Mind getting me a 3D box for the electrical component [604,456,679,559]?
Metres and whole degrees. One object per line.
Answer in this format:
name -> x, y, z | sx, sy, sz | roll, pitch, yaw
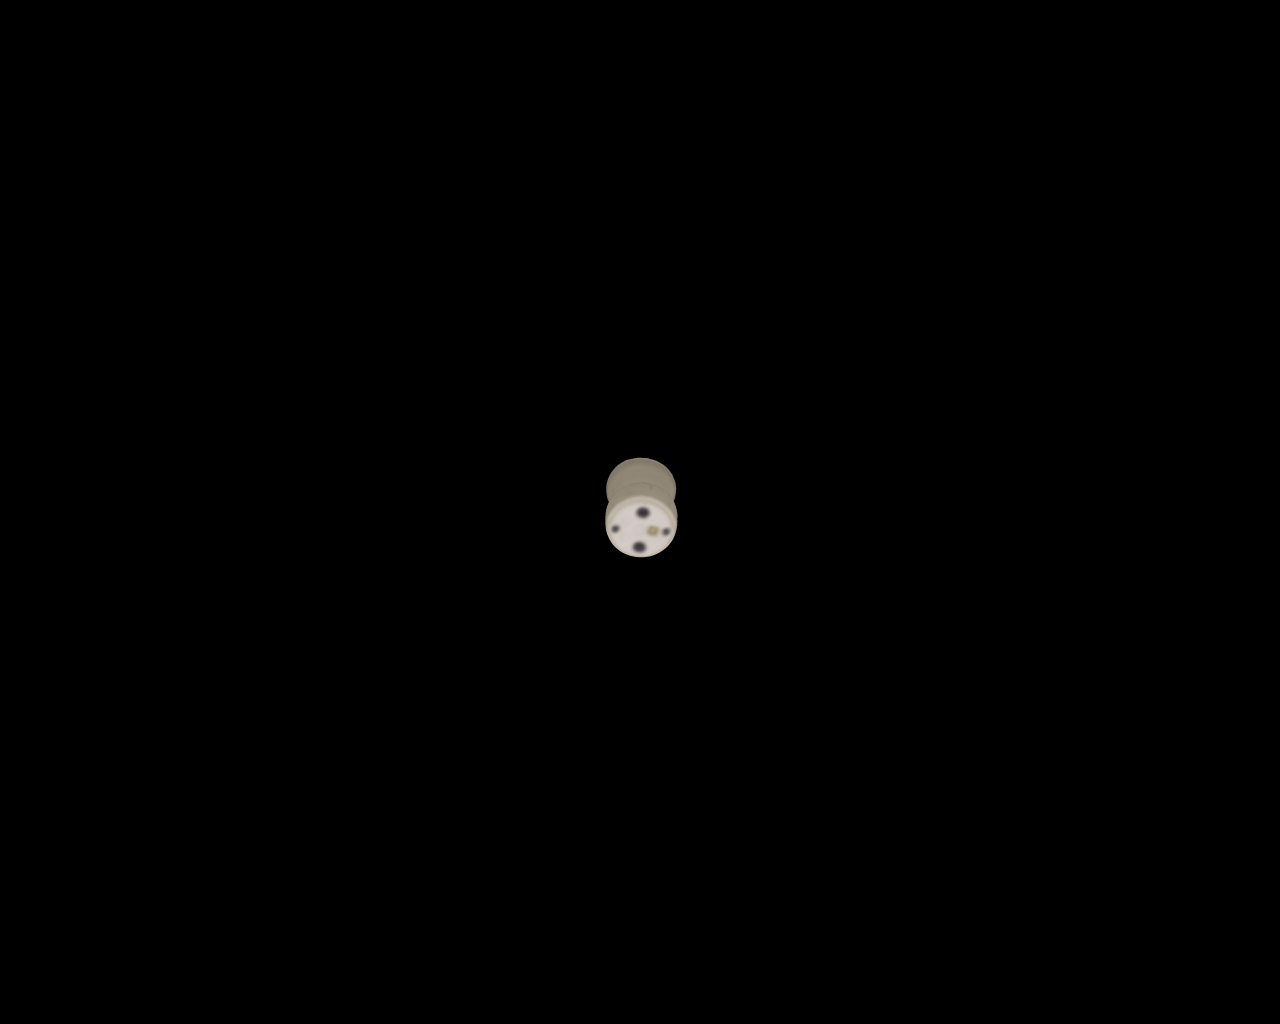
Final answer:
electrical component -> 0.001, -0.003, 0.650 | 0.045, 0.044, 0.055 | 0, 28, 0
